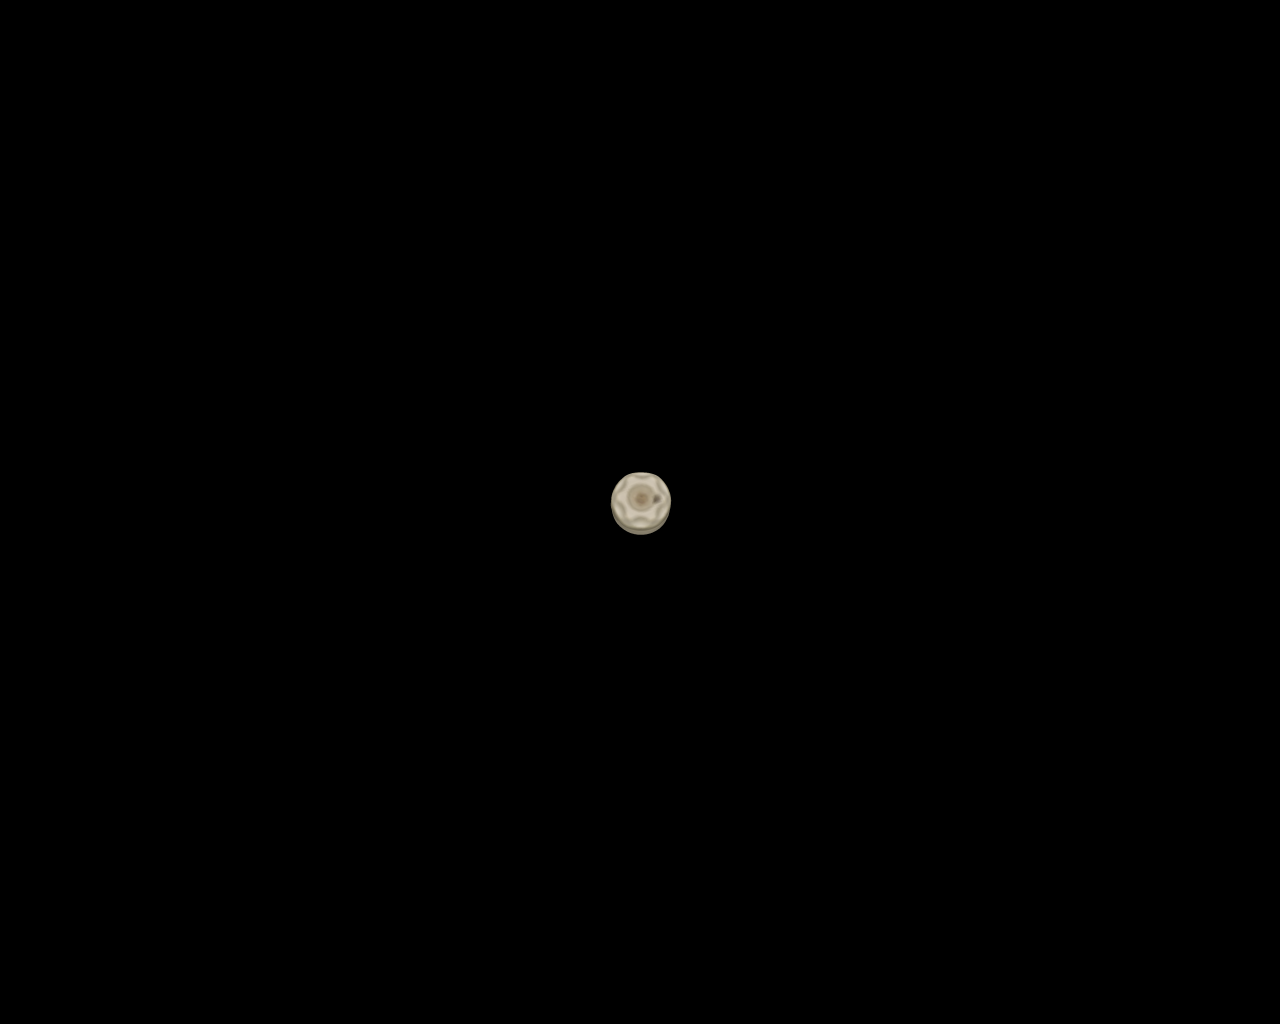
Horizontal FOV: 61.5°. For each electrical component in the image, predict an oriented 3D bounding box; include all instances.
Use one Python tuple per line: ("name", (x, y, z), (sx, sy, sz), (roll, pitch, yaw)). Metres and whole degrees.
("electrical component", (0.001, -0.003, 0.650), (0.035, 0.035, 0.061), (0, -11, 0))
